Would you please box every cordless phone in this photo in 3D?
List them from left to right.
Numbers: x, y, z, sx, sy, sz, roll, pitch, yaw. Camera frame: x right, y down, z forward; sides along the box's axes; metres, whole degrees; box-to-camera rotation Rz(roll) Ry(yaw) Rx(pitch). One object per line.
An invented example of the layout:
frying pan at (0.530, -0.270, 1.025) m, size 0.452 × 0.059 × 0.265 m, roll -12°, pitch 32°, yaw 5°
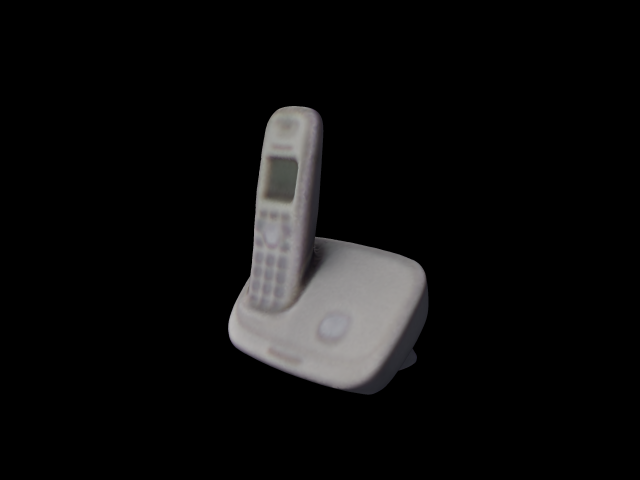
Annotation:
cordless phone at (0.004, 0.001, 0.400) m, size 0.147 × 0.185 × 0.094 m, roll 11°, pitch 17°, yaw 38°
